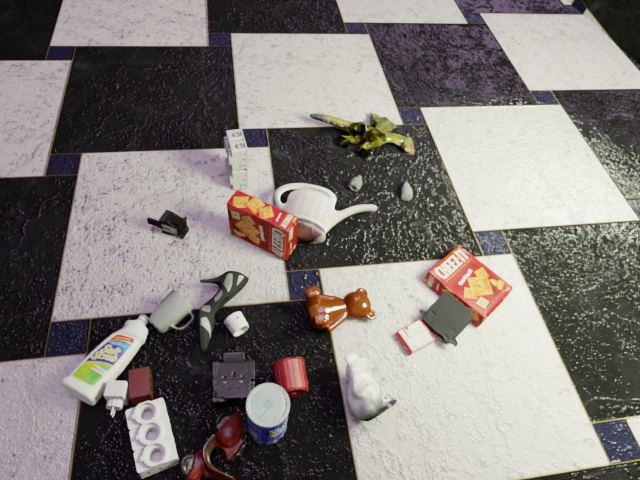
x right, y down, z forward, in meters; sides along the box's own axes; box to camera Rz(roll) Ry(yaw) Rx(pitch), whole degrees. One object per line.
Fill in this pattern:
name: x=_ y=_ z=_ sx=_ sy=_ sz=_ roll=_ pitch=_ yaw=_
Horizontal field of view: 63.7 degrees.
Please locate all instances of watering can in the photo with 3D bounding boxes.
watering can: x=0.005 y=-0.085 z=1.682 sx=0.348 sy=0.101 sz=0.230 roll=14 pitch=53 yaw=3

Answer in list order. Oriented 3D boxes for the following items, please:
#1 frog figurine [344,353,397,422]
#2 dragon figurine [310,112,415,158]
frog figurine: x=0.101 y=0.371 z=1.310 sx=0.123 sy=0.137 sz=0.160 roll=-39 pitch=83 yaw=0
dragon figurine: x=0.184 y=-0.435 z=2.007 sx=0.413 sy=0.119 sz=0.247 roll=32 pitch=38 yaw=15
